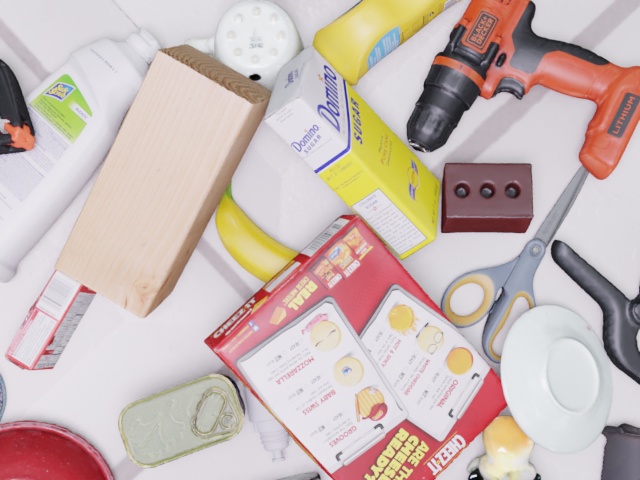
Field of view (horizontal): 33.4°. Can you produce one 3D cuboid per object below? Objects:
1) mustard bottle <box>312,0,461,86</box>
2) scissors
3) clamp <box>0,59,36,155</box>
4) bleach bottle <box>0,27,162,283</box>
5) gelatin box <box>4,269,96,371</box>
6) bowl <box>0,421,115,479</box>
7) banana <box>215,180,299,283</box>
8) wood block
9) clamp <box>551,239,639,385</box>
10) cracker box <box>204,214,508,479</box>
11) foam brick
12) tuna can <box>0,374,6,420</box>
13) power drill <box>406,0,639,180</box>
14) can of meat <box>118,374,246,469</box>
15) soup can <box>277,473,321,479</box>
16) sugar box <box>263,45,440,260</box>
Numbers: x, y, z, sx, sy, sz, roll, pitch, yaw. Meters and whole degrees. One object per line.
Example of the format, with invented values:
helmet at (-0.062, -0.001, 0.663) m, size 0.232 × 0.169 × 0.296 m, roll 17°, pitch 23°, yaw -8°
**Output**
mustard bottle at (0.053, -0.191, 0.946) m, size 0.191 × 0.096 × 0.058 m, roll -40°, pitch 88°, yaw -4°
scissors at (0.174, 0.011, 0.970) m, size 0.096 × 0.016 × 0.202 m, roll 17°, pitch 82°, yaw 4°
clamp at (-0.334, -0.124, 0.938) m, size 0.210 × 0.036 × 0.164 m, roll 38°, pitch 89°, yaw 25°
bleach bottle at (-0.231, -0.086, 0.950) m, size 0.102 × 0.068 × 0.251 m, roll 42°, pitch 84°, yaw 10°
gelatin box at (-0.233, 0.070, 0.932) m, size 0.030 × 0.073 × 0.089 m, roll 30°, pitch 86°, yaw 3°
bowl at (-0.254, 0.240, 0.910) m, size 0.162 × 0.055 × 0.162 m, roll -1°, pitch 96°, yaw -8°
banana at (-0.019, 0.016, 0.957) m, size 0.198 × 0.037 × 0.069 m, roll 29°, pitch 87°, yaw 2°
wood block at (-0.130, -0.051, 0.903) m, size 0.091 × 0.090 × 0.206 m, roll 29°, pitch 106°, yaw 2°
clamp at (0.292, 0.054, 0.957) m, size 0.120 × 0.039 × 0.171 m, roll -26°, pitch 93°, yaw -1°
cracker box at (0.033, 0.109, 0.907) m, size 0.164 × 0.072 × 0.213 m, roll -43°, pitch 102°, yaw -8°
foam brick at (0.147, -0.037, 0.950) m, size 0.078 × 0.051 × 0.053 m, roll 0°, pitch 75°, yaw 4°
tuna can at (-0.323, 0.141, 0.945) m, size 0.086 × 0.034 × 0.086 m, roll 0°, pitch 85°, yaw -1°
power drill at (0.190, -0.129, 0.959) m, size 0.187 × 0.057 × 0.184 m, roll 28°, pitch 85°, yaw 3°
can of meat at (-0.115, 0.153, 0.921) m, size 0.102 × 0.084 × 0.057 m, roll -20°, pitch 85°, yaw -2°
soup can at (-0.020, 0.259, 0.921) m, size 0.068 × 0.068 × 0.102 m, roll -13°, pitch 85°, yaw -2°
sugar box at (0.032, -0.074, 0.905) m, size 0.048 × 0.093 × 0.176 m, roll -31°, pitch 117°, yaw 27°
